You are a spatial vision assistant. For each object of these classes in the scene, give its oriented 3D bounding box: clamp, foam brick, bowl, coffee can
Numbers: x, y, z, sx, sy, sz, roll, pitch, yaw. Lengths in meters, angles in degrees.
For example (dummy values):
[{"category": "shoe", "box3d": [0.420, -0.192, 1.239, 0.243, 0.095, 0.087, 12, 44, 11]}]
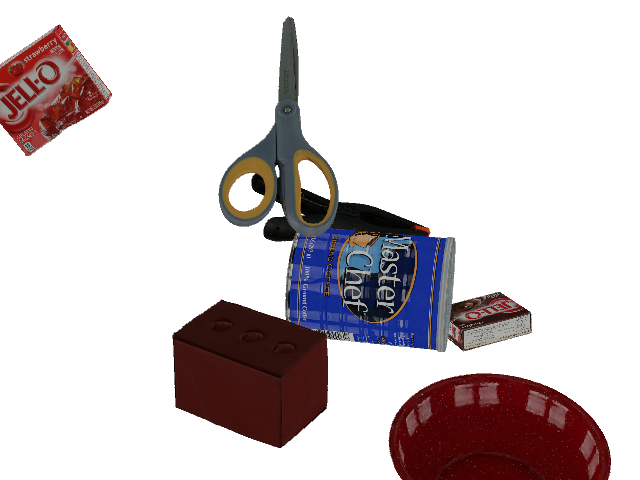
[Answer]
[{"category": "clamp", "box3d": [0.022, -0.018, 1.191, 0.210, 0.036, 0.164, 15, 21, -7]}, {"category": "foam brick", "box3d": [-0.041, 0.077, 0.627, 0.078, 0.051, 0.052, 16, 28, 26]}, {"category": "bowl", "box3d": [0.131, 0.171, 0.799, 0.162, 0.055, 0.162, -1, 34, 0]}, {"category": "coffee can", "box3d": [0.047, 0.043, 0.962, 0.140, 0.103, 0.102, 5, 1, 10]}]

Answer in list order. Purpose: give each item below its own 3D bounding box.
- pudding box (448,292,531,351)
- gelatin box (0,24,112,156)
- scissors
[{"category": "pudding box", "box3d": [0.232, 0.115, 1.527, 0.113, 0.039, 0.090, -15, 20, -16]}, {"category": "gelatin box", "box3d": [-0.231, -0.124, 0.888, 0.089, 0.073, 0.030, -30, 22, 12]}, {"category": "scissors", "box3d": [-0.042, -0.086, 0.809, 0.096, 0.202, 0.016, -13, -29, -7]}]
